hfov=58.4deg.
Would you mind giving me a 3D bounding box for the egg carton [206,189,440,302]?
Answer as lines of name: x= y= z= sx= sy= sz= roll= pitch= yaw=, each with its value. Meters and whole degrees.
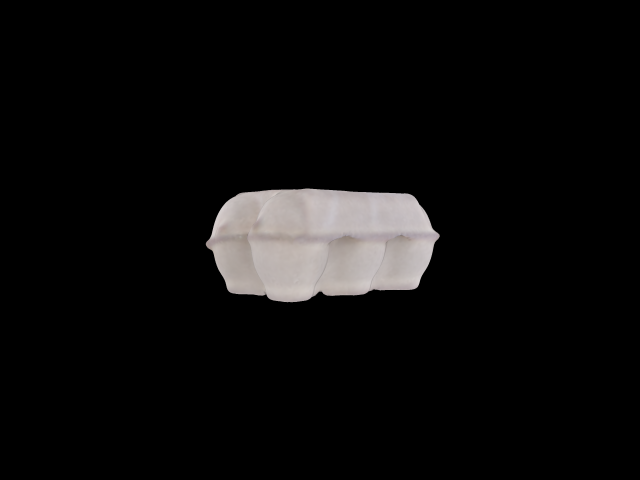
egg carton: x=0.004 y=0.001 z=0.400 sx=0.151 sy=0.069 sz=0.107 roll=-2 pitch=3 yaw=-40
